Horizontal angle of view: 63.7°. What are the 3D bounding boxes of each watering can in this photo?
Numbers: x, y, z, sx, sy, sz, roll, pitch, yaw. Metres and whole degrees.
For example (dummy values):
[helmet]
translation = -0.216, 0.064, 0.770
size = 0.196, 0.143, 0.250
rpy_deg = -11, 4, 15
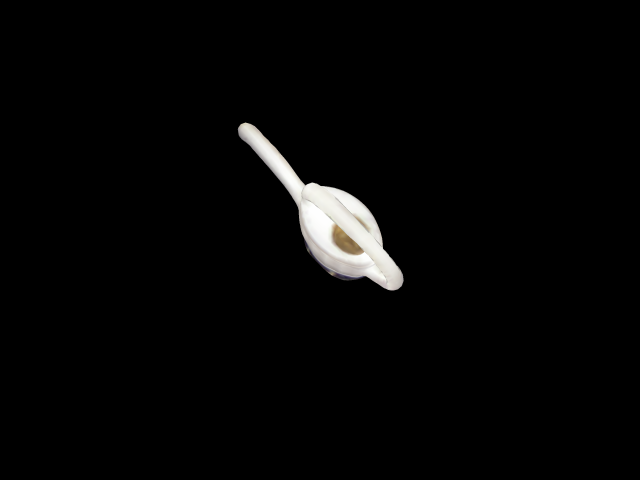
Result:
[watering can]
translation = 0.003, -0.043, 0.850
size = 0.105, 0.350, 0.221
rpy_deg = -43, -11, -9
